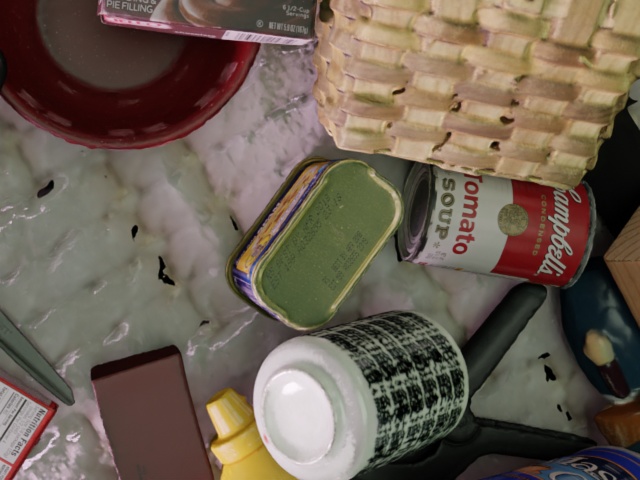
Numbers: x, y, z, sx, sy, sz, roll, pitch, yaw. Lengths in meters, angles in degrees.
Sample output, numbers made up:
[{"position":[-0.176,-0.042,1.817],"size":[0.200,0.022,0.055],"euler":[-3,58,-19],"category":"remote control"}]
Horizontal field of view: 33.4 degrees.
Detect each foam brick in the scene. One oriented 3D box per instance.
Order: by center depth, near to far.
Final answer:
[{"position":[-0.097,0.105,0.614],"size":[0.053,0.051,0.078],"euler":[-15,95,-11],"category":"foam brick"}]

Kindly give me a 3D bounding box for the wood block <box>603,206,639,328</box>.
[{"position":[0.266,0.063,0.639],"size":[0.090,0.090,0.206],"euler":[-47,115,-31],"category":"wood block"}]

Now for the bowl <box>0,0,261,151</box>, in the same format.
[{"position":[-0.114,-0.130,0.597],"size":[0.162,0.055,0.162],"euler":[-1,93,-12],"category":"bowl"}]

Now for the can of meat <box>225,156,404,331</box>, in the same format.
[{"position":[-0.004,0.001,0.613],"size":[0.057,0.084,0.102],"euler":[37,84,-11],"category":"can of meat"}]

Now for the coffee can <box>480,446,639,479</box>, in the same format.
[{"position":[0.129,0.175,0.592],"size":[0.140,0.103,0.103],"euler":[-1,93,-44],"category":"coffee can"}]

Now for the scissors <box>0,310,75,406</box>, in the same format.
[{"position":[-0.201,0.003,0.604],"size":[0.201,0.016,0.096],"euler":[33,85,-12],"category":"scissors"}]

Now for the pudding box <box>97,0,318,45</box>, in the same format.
[{"position":[-0.056,-0.153,0.559],"size":[0.113,0.039,0.090],"euler":[5,91,-12],"category":"pudding box"}]

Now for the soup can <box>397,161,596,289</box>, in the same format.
[{"position":[0.105,-0.012,0.643],"size":[0.102,0.068,0.068],"euler":[10,90,-10],"category":"soup can"}]

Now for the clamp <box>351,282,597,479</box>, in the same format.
[{"position":[0.091,0.115,0.663],"size":[0.171,0.039,0.120],"euler":[-29,93,-7],"category":"clamp"}]

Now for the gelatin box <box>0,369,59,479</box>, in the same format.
[{"position":[-0.204,0.102,0.601],"size":[0.089,0.030,0.073],"euler":[33,86,-9],"category":"gelatin box"}]

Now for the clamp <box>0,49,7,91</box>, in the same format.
[{"position":[-0.245,-0.001,0.558],"size":[0.164,0.036,0.210],"euler":[3,95,8],"category":"clamp"}]

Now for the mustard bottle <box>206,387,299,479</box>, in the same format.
[{"position":[-0.004,0.165,0.614],"size":[0.058,0.096,0.191],"euler":[-36,99,-9],"category":"mustard bottle"}]
